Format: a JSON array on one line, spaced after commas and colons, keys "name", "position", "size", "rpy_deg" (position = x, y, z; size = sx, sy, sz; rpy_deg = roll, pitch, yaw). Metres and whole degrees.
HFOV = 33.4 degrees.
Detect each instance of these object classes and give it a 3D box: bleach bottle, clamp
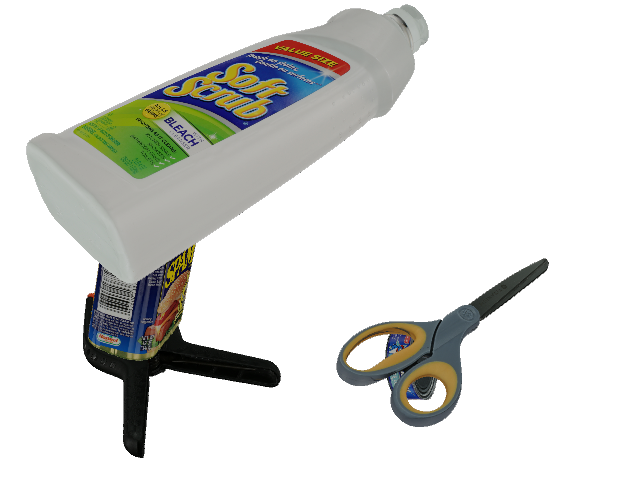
[{"name": "bleach bottle", "position": [-0.040, -0.077, 0.636], "size": [0.250, 0.068, 0.103], "rpy_deg": [-35, 51, -24]}, {"name": "clamp", "position": [-0.150, 0.108, 1.007], "size": [0.164, 0.036, 0.210], "rpy_deg": [-18, 40, -31]}]

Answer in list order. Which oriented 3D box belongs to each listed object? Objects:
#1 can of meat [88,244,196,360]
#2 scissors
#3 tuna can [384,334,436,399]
[{"name": "can of meat", "position": [-0.130, 0.030, 0.790], "size": [0.057, 0.084, 0.102], "rpy_deg": [15, 19, 6]}, {"name": "scissors", "position": [0.109, 0.073, 0.768], "size": [0.201, 0.016, 0.096], "rpy_deg": [-17, 51, -22]}, {"name": "tuna can", "position": [0.105, 0.140, 1.227], "size": [0.034, 0.086, 0.086], "rpy_deg": [-5, -2, 26]}]
